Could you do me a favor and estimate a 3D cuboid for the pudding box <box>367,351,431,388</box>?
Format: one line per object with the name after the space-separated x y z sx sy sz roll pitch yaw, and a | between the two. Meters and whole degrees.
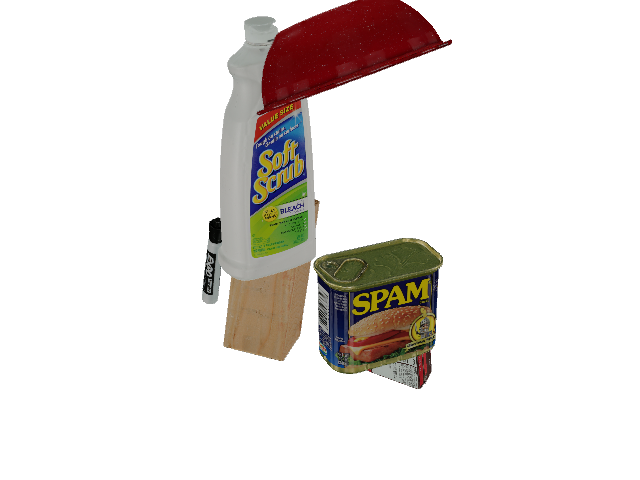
0.073 0.117 1.249 0.114 0.090 0.039 16 46 24 | pudding box

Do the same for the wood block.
-0.067 0.045 1.449 0.090 0.206 0.090 13 22 10 | wood block

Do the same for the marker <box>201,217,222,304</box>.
-0.120 0.023 1.204 0.020 0.121 0.020 6 40 -6 | marker

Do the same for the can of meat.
0.047 0.053 0.869 0.102 0.084 0.057 -12 29 -21 | can of meat

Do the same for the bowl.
0.017 -0.150 0.829 0.162 0.055 0.162 -20 7 2 | bowl

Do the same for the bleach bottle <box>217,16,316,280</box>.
-0.058 -0.090 1.041 0.102 0.251 0.068 -16 31 -24 | bleach bottle
